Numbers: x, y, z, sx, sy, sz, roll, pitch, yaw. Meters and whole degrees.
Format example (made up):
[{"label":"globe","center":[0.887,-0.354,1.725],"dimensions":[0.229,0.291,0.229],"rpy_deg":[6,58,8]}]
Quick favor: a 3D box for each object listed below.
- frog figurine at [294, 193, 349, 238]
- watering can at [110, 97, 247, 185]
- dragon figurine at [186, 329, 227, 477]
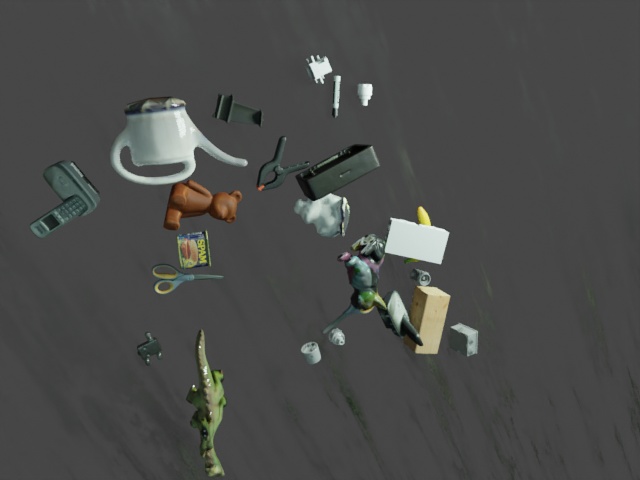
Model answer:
[{"label":"frog figurine","center":[0.005,-0.078,1.555],"dimensions":[0.159,0.125,0.135],"rpy_deg":[6,113,15]},{"label":"watering can","center":[-0.374,-0.265,1.355],"dimensions":[0.349,0.105,0.222],"rpy_deg":[-10,104,-17]},{"label":"dragon figurine","center":[-0.320,0.487,1.465],"dimensions":[0.122,0.245,0.405],"rpy_deg":[-9,107,-13]}]
